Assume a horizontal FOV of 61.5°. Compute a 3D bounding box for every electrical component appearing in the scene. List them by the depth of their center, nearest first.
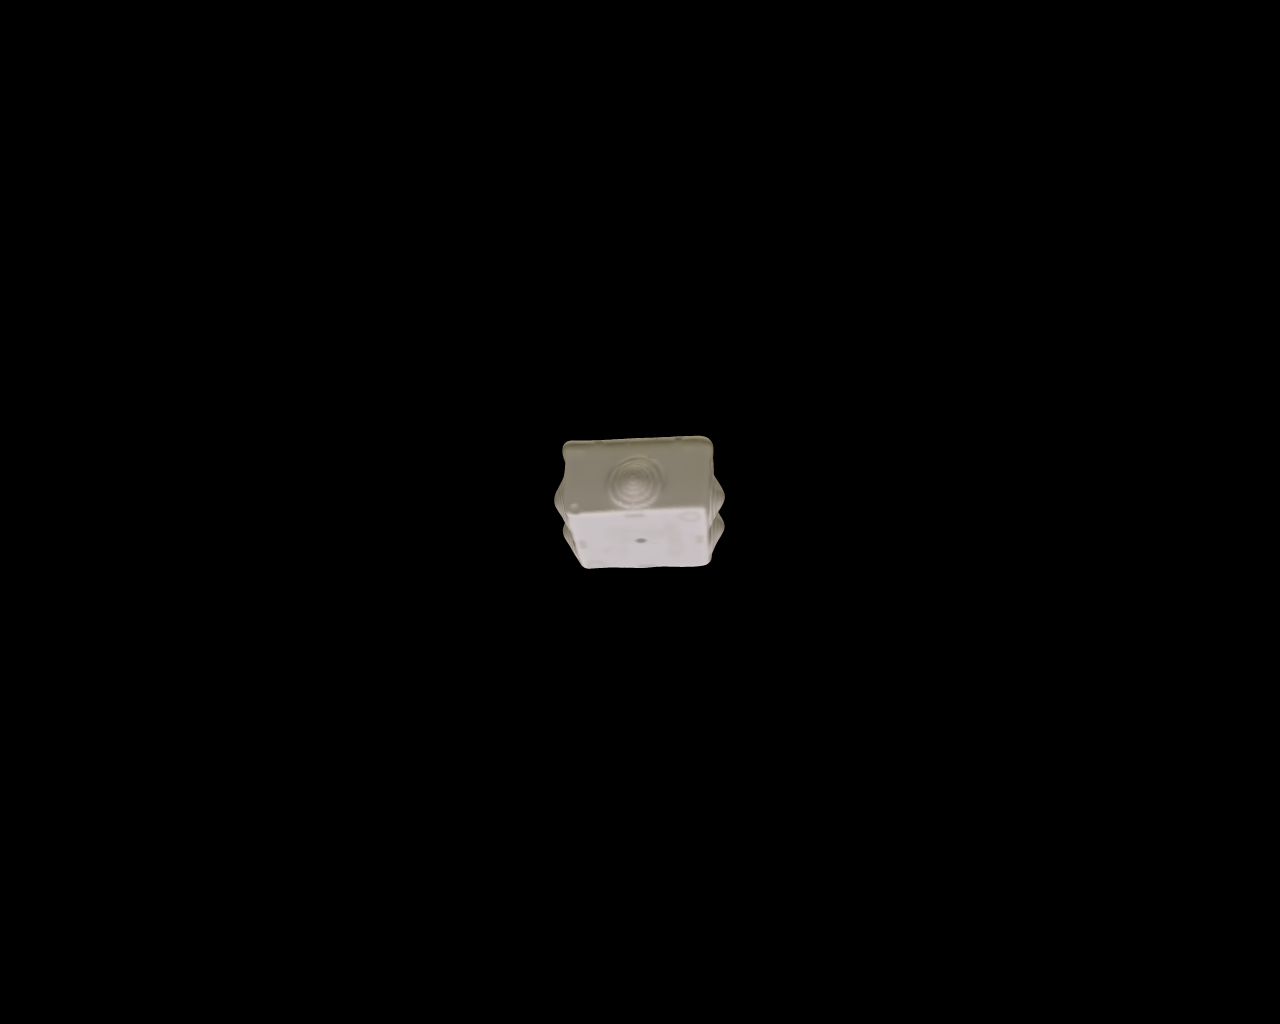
[{"bbox_3d":[0.001,-0.003,0.650,0.100,0.048,0.099,-2,-27,3],"label":"electrical component"}]
